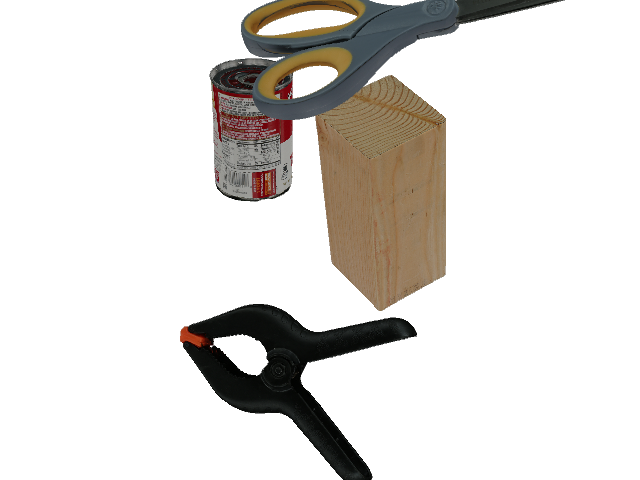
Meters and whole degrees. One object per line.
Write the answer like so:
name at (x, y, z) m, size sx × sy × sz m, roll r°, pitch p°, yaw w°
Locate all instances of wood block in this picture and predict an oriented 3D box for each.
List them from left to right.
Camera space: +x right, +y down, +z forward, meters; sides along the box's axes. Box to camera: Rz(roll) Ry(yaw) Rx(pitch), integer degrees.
wood block at (0.063, -0.043, 1.042) m, size 0.090 × 0.206 × 0.091 m, roll -28°, pitch 49°, yaw -19°

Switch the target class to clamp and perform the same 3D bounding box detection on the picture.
clamp at (-0.022, 0.104, 0.770) m, size 0.172 × 0.120 × 0.039 m, roll 9°, pitch -7°, yaw 18°

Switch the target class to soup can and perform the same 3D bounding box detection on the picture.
soup can at (-0.057, -0.092, 0.890) m, size 0.068 × 0.102 × 0.068 m, roll 1°, pitch 31°, yaw -1°

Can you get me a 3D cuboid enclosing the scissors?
scissors at (0.049, -0.099, 0.536) m, size 0.202 × 0.096 × 0.016 m, roll 2°, pitch -37°, yaw 21°
